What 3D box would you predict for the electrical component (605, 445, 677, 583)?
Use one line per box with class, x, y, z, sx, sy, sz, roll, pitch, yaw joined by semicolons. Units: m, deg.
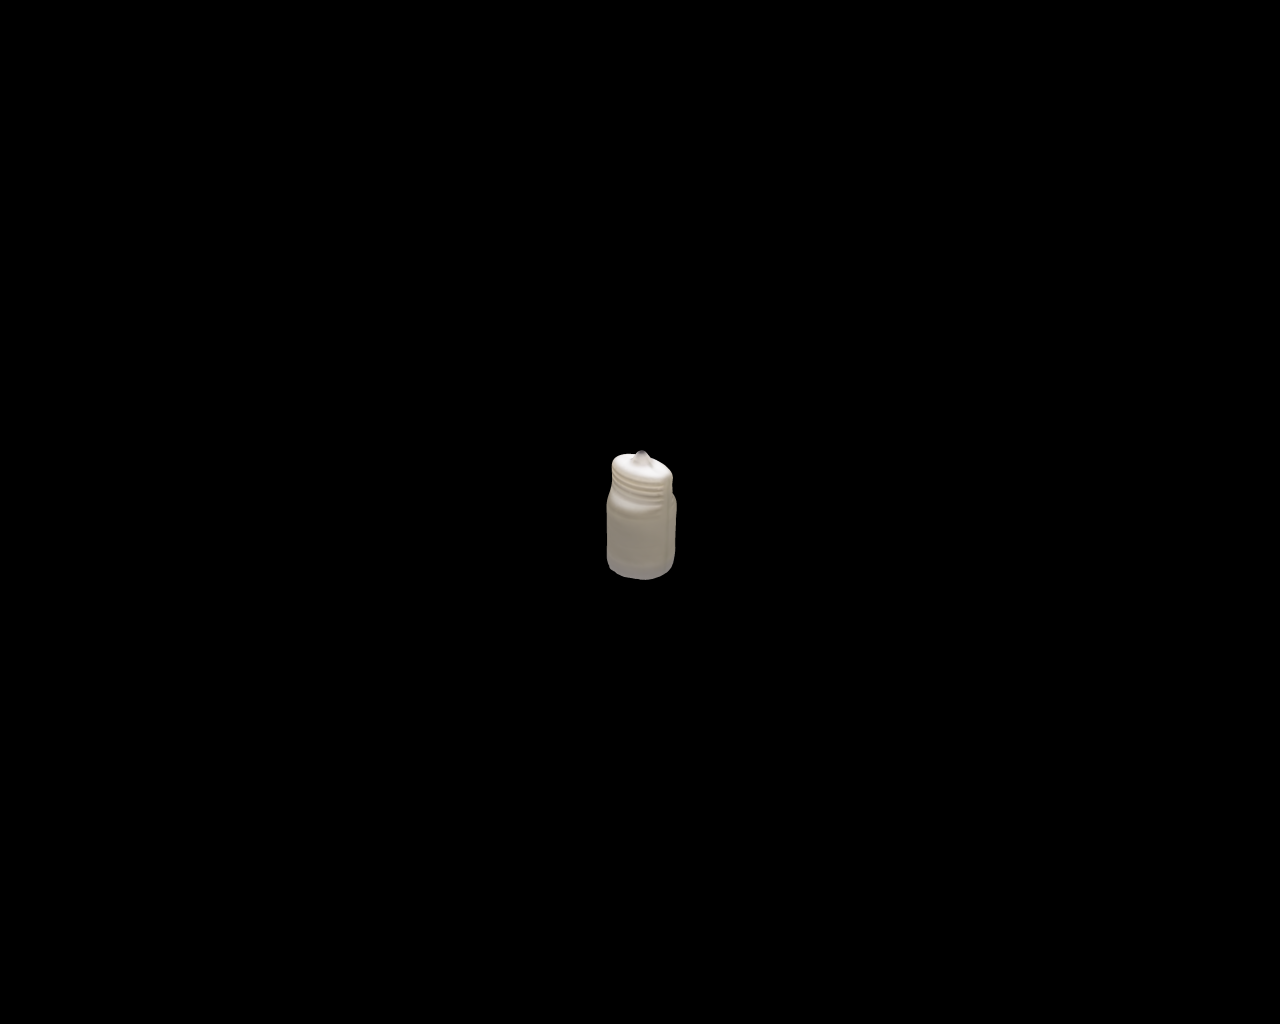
electrical component;0.001;-0.003;0.650;0.043;0.080;0.043;0;31;0
